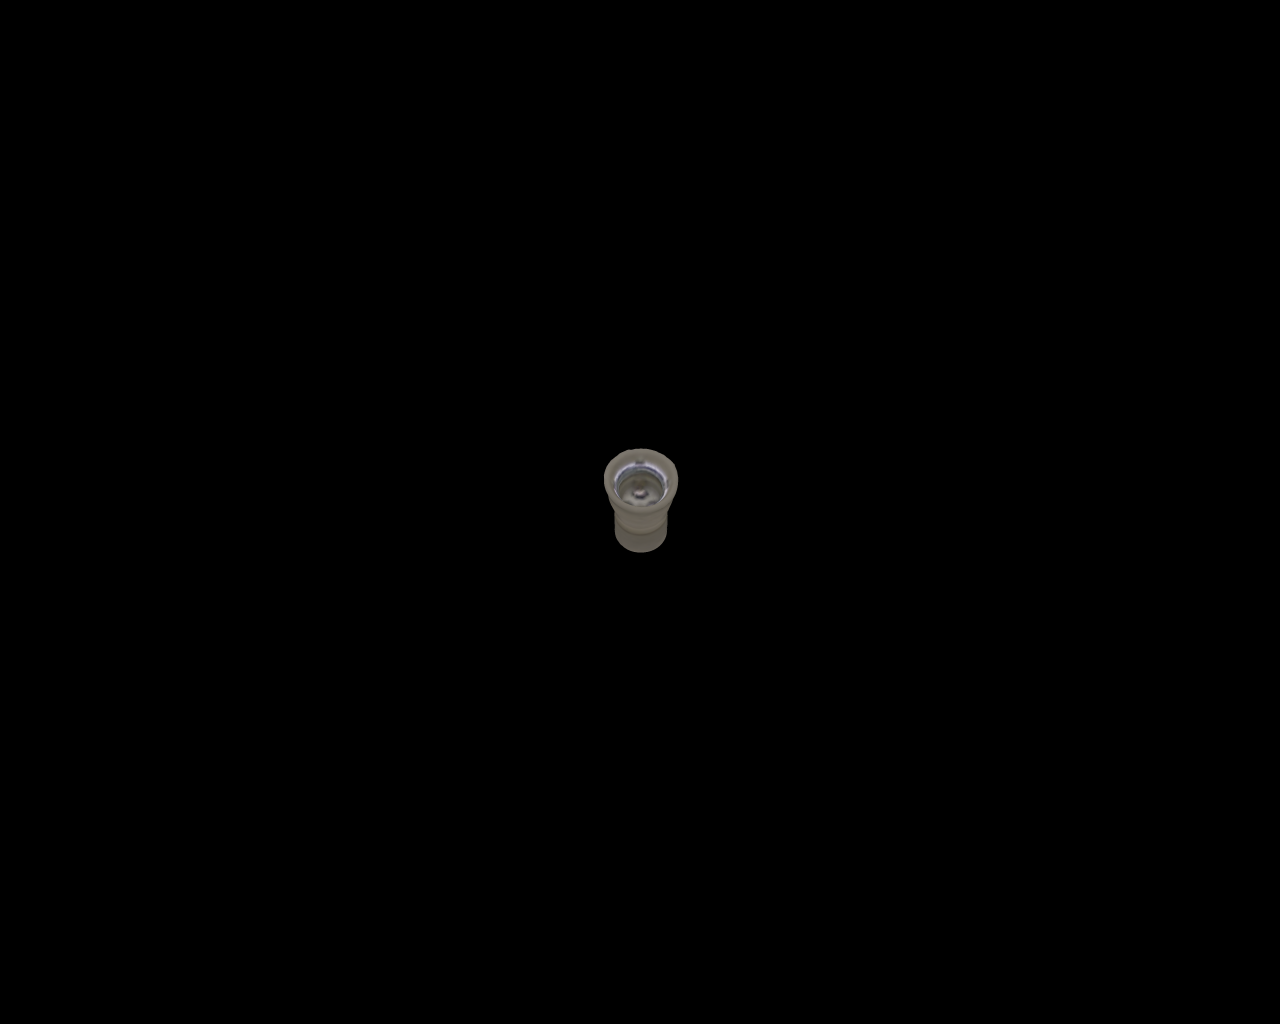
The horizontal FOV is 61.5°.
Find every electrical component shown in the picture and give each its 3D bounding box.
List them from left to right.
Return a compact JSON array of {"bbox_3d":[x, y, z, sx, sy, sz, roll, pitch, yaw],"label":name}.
[{"bbox_3d":[0.001,-0.003,0.650,0.044,0.044,0.065,0,-33,0],"label":"electrical component"}]
